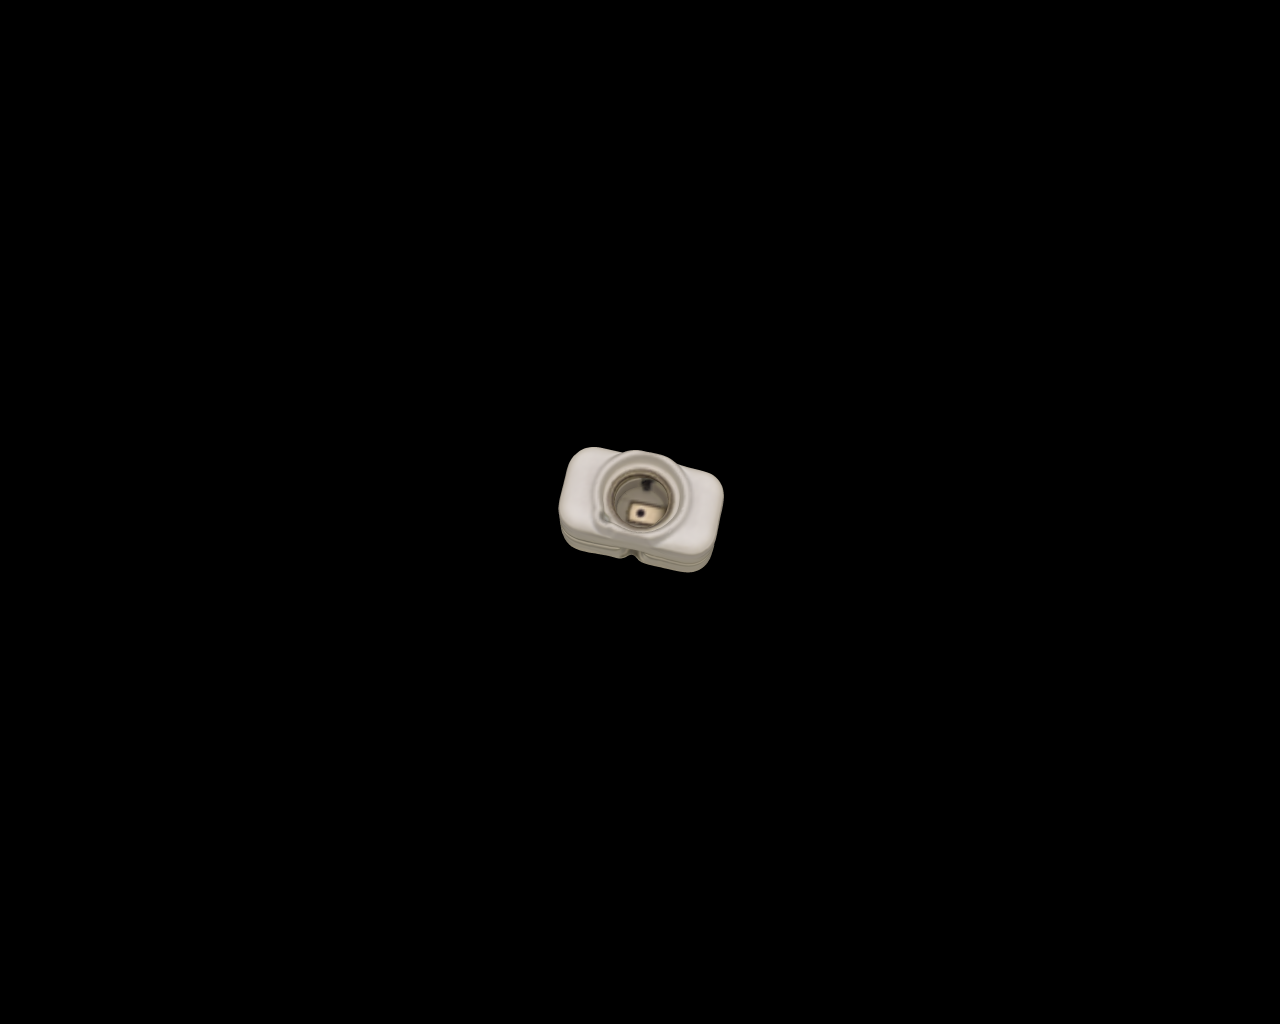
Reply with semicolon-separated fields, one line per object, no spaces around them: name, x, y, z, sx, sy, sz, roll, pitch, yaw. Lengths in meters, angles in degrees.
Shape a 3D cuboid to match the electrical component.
electrical component;0.001;-0.003;0.650;0.095;0.054;0.059;13;-15;4
